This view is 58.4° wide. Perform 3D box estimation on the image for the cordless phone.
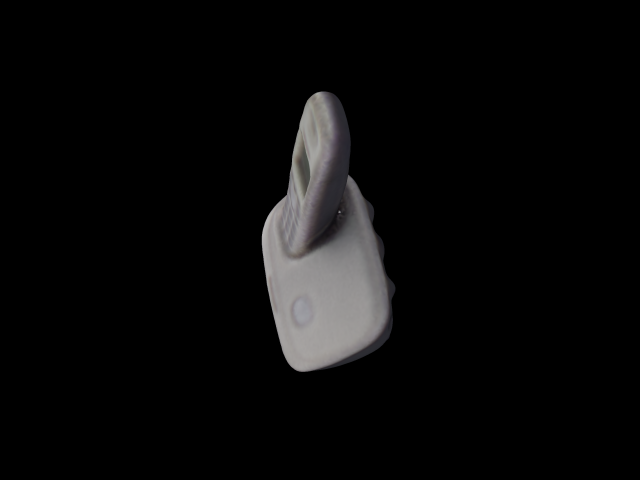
[{"bbox_3d":[0.004,0.001,0.400,0.094,0.185,0.147,-14,64,-6],"label":"cordless phone"}]
